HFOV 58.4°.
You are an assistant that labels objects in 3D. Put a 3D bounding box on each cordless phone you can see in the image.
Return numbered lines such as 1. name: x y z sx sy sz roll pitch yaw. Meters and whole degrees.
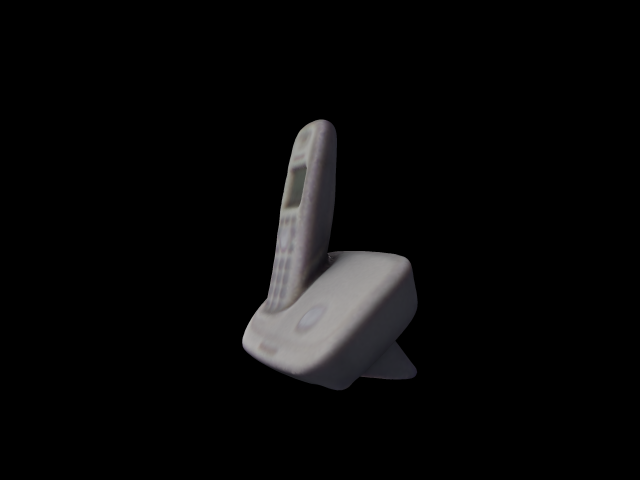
1. cordless phone: 0.004 0.001 0.400 0.094 0.185 0.147 0 0 -28
